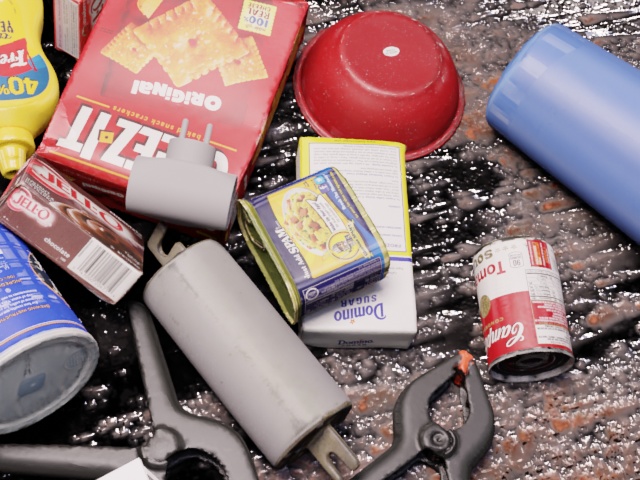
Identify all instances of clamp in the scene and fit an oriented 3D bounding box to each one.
[{"bbox_3d":[0.094,0.167,0.808,0.120,0.039,0.171,31,62,6],"label":"clamp"},{"bbox_3d":[-0.127,0.160,0.778,0.210,0.036,0.164,41,66,17],"label":"clamp"}]

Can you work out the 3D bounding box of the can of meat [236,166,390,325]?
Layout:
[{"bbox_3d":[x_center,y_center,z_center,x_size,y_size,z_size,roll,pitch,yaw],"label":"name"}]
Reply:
[{"bbox_3d":[-0.005,0.001,0.821,0.083,0.057,0.102,-24,66,-14],"label":"can of meat"}]

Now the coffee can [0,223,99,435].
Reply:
[{"bbox_3d":[-0.237,0.053,0.758,0.102,0.103,0.140,-30,63,-22],"label":"coffee can"}]

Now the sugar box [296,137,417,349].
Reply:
[{"bbox_3d":[0.027,0.001,0.881,0.093,0.048,0.176,2,66,-6],"label":"sugar box"}]

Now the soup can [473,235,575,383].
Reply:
[{"bbox_3d":[0.163,0.056,0.861,0.068,0.068,0.102,0,62,-9],"label":"soup can"}]

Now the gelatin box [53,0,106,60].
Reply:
[{"bbox_3d":[-0.200,-0.209,0.930,0.030,0.089,0.073,29,62,3],"label":"gelatin box"}]

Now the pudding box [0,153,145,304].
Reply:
[{"bbox_3d":[-0.186,-0.010,0.807,0.113,0.090,0.039,42,99,-18],"label":"pudding box"}]

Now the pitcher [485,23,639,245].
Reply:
[{"bbox_3d":[0.272,-0.081,0.926,0.243,0.149,0.145,39,79,15],"label":"pitcher"}]

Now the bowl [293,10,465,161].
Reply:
[{"bbox_3d":[0.059,-0.152,0.960,0.162,0.055,0.162,4,62,-7],"label":"bowl"}]

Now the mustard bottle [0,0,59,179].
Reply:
[{"bbox_3d":[-0.271,-0.136,0.898,0.096,0.058,0.192,-7,64,-21],"label":"mustard bottle"}]

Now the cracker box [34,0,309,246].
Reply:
[{"bbox_3d":[-0.119,-0.124,0.895,0.164,0.072,0.213,19,69,1],"label":"cracker box"}]
